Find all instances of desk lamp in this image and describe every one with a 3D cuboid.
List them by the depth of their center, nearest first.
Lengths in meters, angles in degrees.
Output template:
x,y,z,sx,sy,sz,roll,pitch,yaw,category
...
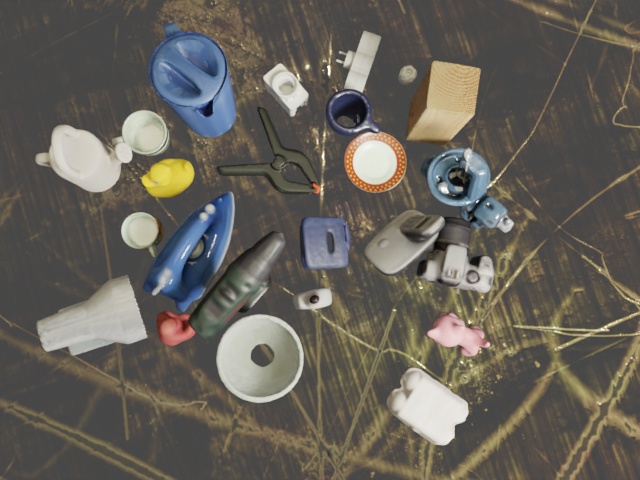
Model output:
x,y,z,sx,sy,sz,roll,pitch,yaw,category
-0.404,0.148,1.046,0.203,0.213,0.118,-19,86,-4,desk lamp

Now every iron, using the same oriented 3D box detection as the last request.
x,y,z,sx,sy,sz,roll,pitch,yaw,category
-0.245,0.006,1.102,0.118,0.141,0.258,29,84,1,iron

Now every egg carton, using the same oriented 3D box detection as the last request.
x,y,z,sx,sy,sz,roll,pitch,yaw,category
0.210,0.329,1.128,0.150,0.069,0.107,34,84,1,egg carton

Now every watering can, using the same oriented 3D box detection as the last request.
x,y,z,sx,sy,sz,roll,pitch,yaw,category
-0.448,-0.160,1.083,0.173,0.194,0.101,-25,86,-4,watering can

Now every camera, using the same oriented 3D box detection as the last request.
x,y,z,sx,sy,sz,roll,pitch,yaw,category
0.278,0.028,1.143,0.143,0.100,0.137,11,84,-1,camera

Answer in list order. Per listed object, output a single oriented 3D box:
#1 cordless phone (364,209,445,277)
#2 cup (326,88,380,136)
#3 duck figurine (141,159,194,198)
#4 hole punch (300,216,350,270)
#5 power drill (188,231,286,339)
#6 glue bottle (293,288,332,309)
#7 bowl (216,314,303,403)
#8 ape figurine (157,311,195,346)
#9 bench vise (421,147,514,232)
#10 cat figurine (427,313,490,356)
x,y,z,sx,sy,sz,roll,pitch,yaw,category
0.166,0.002,1.099,0.147,0.185,0.094,-44,87,-5,cordless phone
0.067,-0.242,1.162,0.118,0.095,0.092,30,84,1,cup
-0.306,-0.130,1.140,0.104,0.086,0.077,-24,86,-4,duck figurine
0.010,0.004,1.139,0.101,0.091,0.109,-5,85,-3,hole punch
-0.145,0.081,1.066,0.075,0.208,0.230,40,84,2,power drill
-0.013,0.113,1.086,0.078,0.173,0.037,-11,85,-3,glue bottle
-0.115,0.228,1.121,0.167,0.074,0.167,0,85,-2,bowl
-0.286,0.169,1.110,0.078,0.092,0.076,42,85,2,ape figurine
0.302,-0.109,1.097,0.207,0.219,0.121,27,84,0,bench vise
0.270,0.184,1.120,0.128,0.117,0.067,22,84,0,cat figurine
